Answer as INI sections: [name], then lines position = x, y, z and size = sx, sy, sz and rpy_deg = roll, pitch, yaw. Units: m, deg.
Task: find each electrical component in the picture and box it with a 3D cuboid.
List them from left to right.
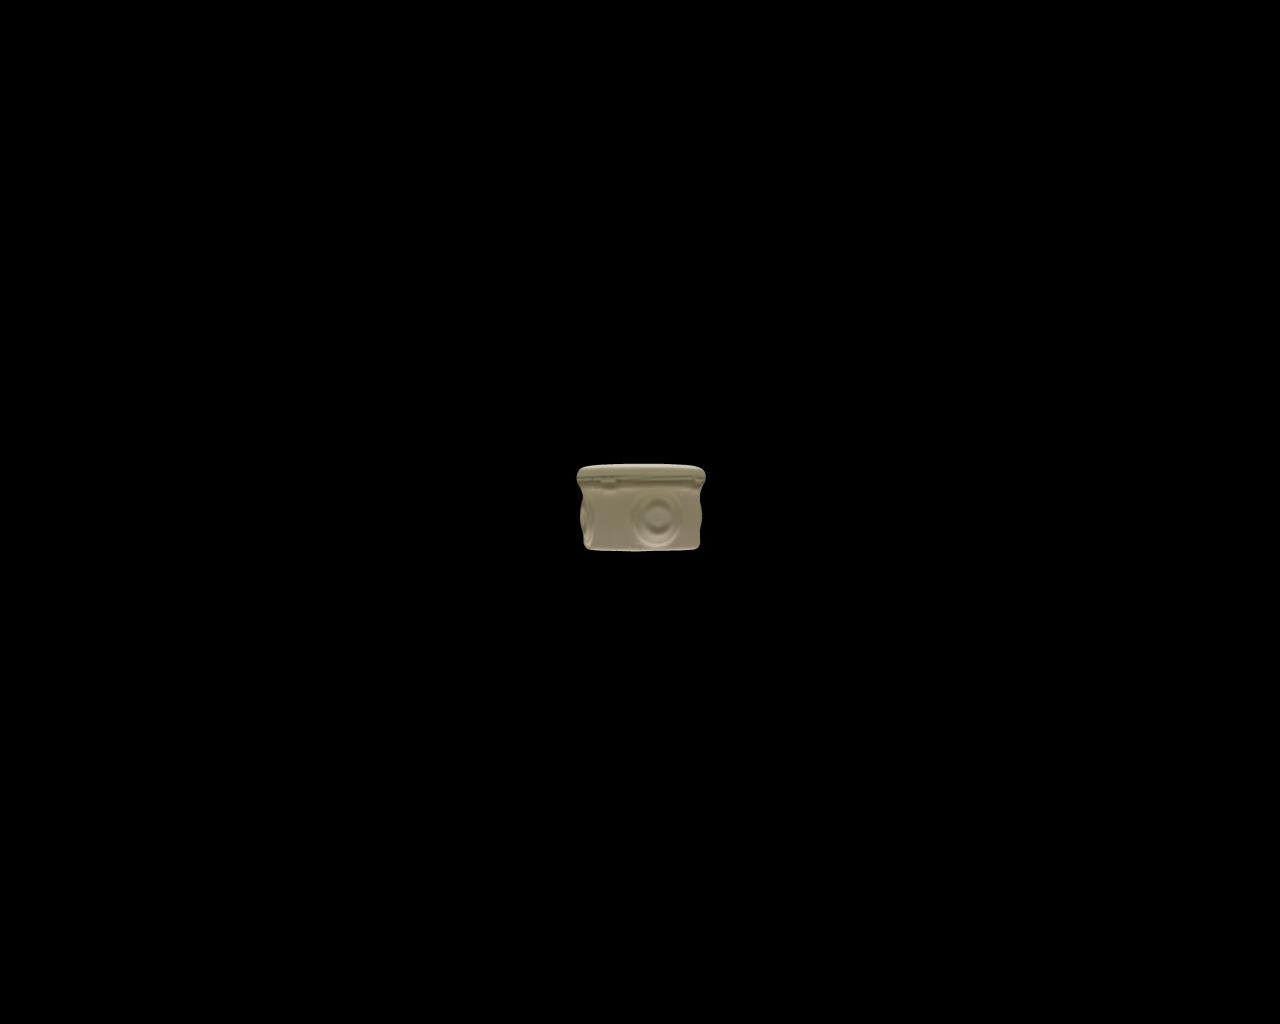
[electrical component]
position = 0.001, -0.003, 0.650
size = 0.080, 0.051, 0.080
rpy_deg = 0, 0, 0
